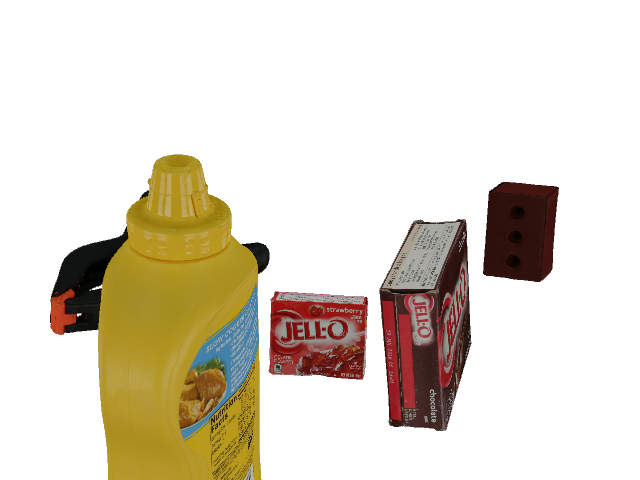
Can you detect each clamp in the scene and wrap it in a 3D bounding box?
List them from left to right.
[{"bbox_3d":[-0.134,0.013,0.774,0.120,0.039,0.171,29,35,35],"label":"clamp"}]

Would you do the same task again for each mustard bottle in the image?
[{"bbox_3d":[-0.057,0.056,0.450,0.058,0.192,0.096,12,28,18],"label":"mustard bottle"}]

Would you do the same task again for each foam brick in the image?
[{"bbox_3d":[0.175,-0.008,0.933,0.053,0.078,0.051,7,16,22],"label":"foam brick"}]

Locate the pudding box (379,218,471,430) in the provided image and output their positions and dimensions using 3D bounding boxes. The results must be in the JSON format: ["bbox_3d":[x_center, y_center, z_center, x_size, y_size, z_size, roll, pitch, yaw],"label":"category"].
[{"bbox_3d":[0.066,0.047,0.645,0.039,0.090,0.113,1,23,14],"label":"pudding box"}]

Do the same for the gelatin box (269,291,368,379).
[{"bbox_3d":[-0.002,0.088,0.983,0.089,0.073,0.030,3,14,5],"label":"gelatin box"}]
